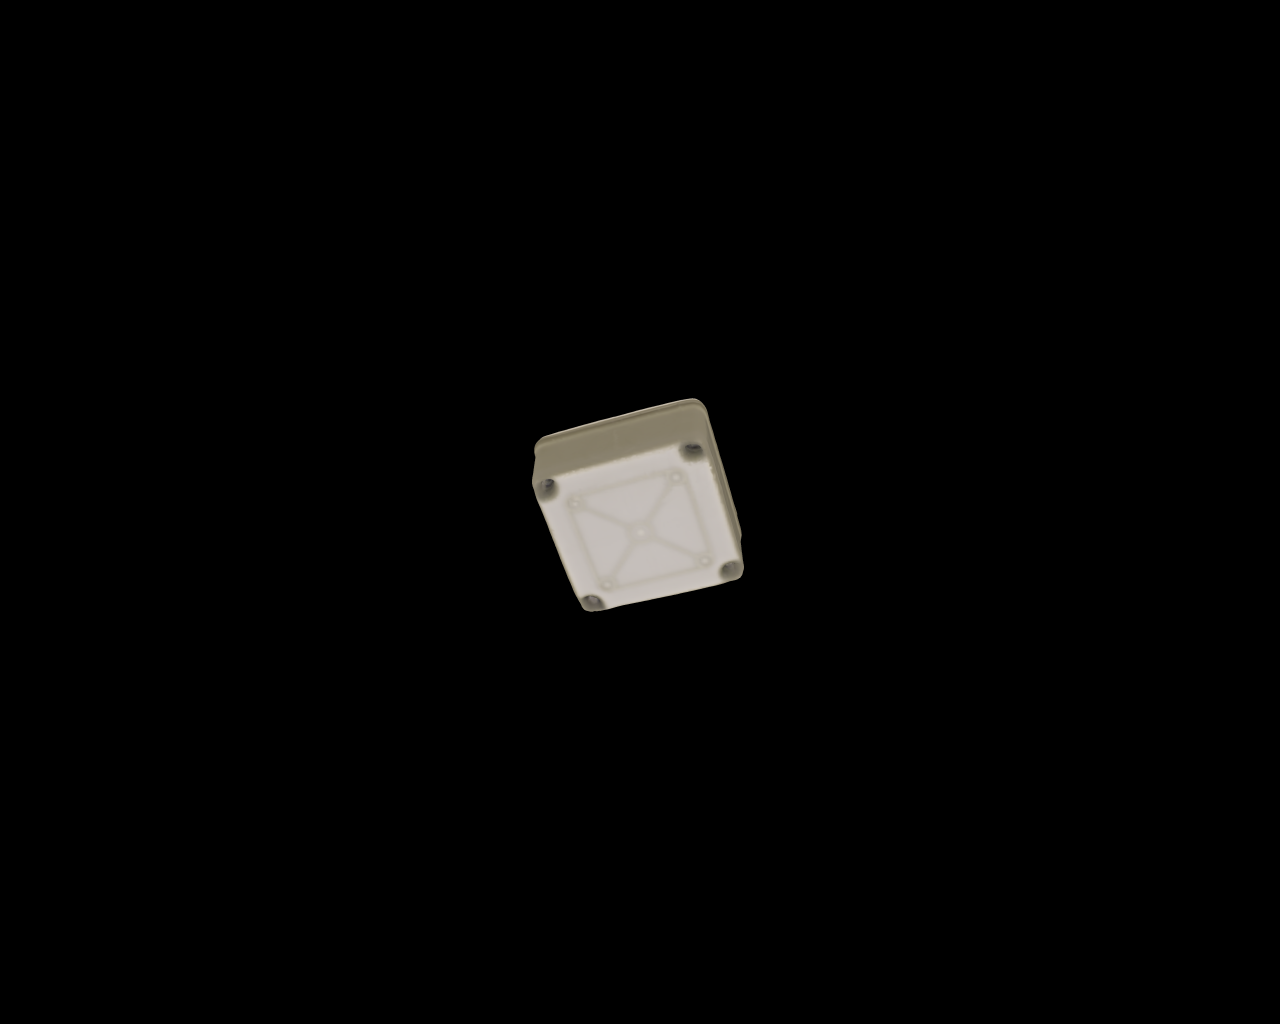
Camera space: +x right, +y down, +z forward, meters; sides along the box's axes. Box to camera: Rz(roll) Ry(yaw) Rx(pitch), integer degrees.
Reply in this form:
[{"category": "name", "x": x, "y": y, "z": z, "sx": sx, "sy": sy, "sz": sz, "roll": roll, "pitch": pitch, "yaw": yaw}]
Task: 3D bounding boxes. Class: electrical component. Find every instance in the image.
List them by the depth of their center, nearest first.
[{"category": "electrical component", "x": 0.001, "y": -0.003, "z": 0.650, "sx": 0.109, "sy": 0.108, "sz": 0.056, "roll": -14, "pitch": 32, "yaw": 9}]
